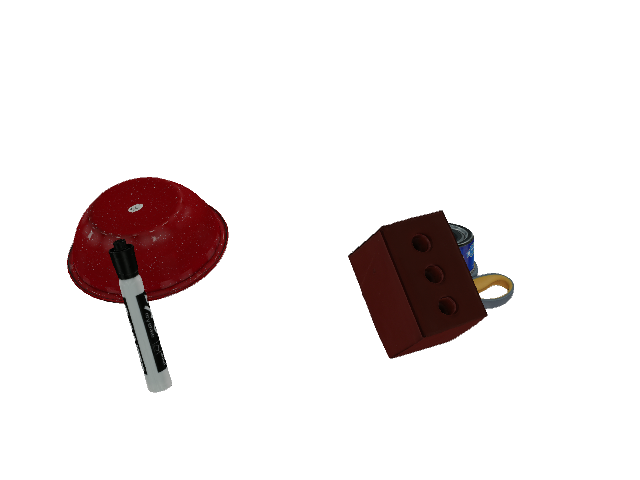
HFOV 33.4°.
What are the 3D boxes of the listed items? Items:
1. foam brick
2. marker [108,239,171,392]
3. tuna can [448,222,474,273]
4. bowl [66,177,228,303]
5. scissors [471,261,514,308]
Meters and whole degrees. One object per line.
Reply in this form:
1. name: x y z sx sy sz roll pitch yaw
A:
1. foam brick: 0.062 0.030 0.697 0.052 0.078 0.051 -15 -14 -30
2. marker: -0.136 0.057 0.802 0.020 0.121 0.020 -11 17 3
3. tuna can: 0.099 0.010 0.983 0.086 0.034 0.086 -2 18 1
4. bowl: -0.173 -0.013 1.035 0.162 0.055 0.162 -6 40 5
5. scissors: 0.123 0.055 1.164 0.201 0.016 0.096 -9 41 -31
